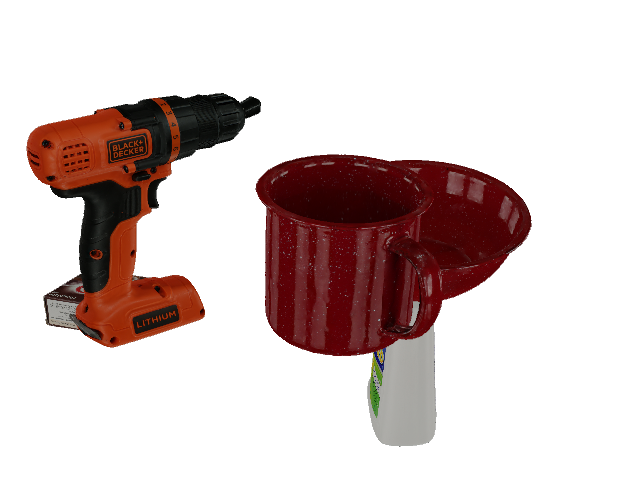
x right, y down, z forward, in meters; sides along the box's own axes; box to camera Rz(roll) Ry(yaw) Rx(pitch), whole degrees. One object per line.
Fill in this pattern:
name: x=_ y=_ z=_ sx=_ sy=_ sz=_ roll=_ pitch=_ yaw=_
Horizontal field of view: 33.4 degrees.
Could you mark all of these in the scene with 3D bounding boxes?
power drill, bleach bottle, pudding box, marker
power drill: x=-0.137 y=-0.020 z=0.856 sx=0.184 sy=0.188 sz=0.057 roll=-16 pitch=25 yaw=-33
bleach bottle: x=0.082 y=0.079 z=1.027 sx=0.068 sy=0.251 sz=0.102 roll=-2 pitch=36 yaw=-2
pudding box: x=-0.225 y=0.067 z=1.147 sx=0.114 sy=0.039 sz=0.090 roll=5 pitch=18 yaw=19
marker: x=-0.103 y=-0.111 z=1.033 sx=0.120 sy=0.020 sz=0.020 roll=-33 pitch=21 yaw=-36

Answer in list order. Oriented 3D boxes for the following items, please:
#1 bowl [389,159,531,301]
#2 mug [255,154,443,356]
bowl: x=0.076 y=-0.001 z=0.813 sx=0.162 sy=0.055 sz=0.162 roll=1 pitch=32 yaw=-1
mug: x=0.020 y=0.013 z=0.567 sx=0.093 sy=0.081 sz=0.117 roll=-21 pitch=35 yaw=-39
